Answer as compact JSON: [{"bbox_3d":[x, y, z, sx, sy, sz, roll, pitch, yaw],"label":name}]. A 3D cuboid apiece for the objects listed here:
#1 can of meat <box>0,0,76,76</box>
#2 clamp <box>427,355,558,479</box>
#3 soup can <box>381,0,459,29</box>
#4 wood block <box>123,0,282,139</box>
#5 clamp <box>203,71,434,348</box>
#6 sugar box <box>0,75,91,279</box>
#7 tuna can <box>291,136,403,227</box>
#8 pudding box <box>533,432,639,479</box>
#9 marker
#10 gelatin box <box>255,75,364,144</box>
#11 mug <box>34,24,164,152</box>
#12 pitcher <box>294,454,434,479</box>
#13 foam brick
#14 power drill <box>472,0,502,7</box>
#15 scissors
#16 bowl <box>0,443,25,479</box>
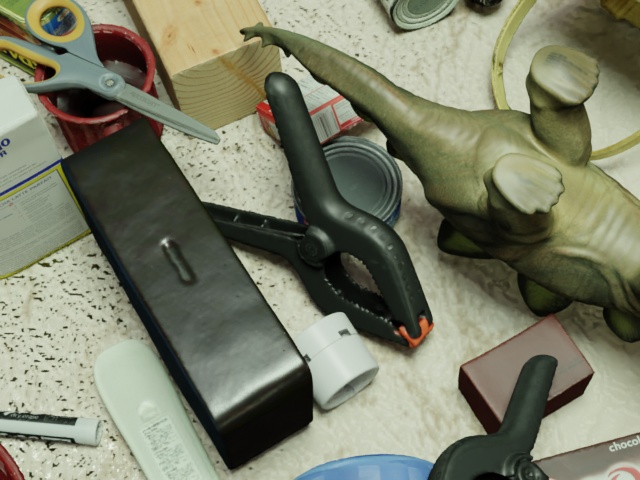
[{"bbox_3d":[-0.244,-0.187,0.887,0.102,0.084,0.057,30,69,16],"label":"can of meat"},{"bbox_3d":[0.118,0.138,0.652,0.171,0.039,0.120,-10,58,-35],"label":"clamp"},{"bbox_3d":[0.071,-0.239,0.905,0.068,0.068,0.102,-21,65,-8],"label":"soup can"},{"bbox_3d":[-0.113,-0.202,0.884,0.090,0.091,0.206,-24,64,-9],"label":"wood block"},{"bbox_3d":[-0.005,0.001,0.778,0.210,0.165,0.036,49,45,2],"label":"clamp"},{"bbox_3d":[-0.225,-0.039,0.760,0.093,0.176,0.048,-30,66,-11],"label":"sugar box"},{"bbox_3d":[0.021,-0.036,0.825,0.086,0.034,0.086,-1,63,2],"label":"tuna can"},{"bbox_3d":[0.185,0.183,0.704,0.113,0.039,0.090,-14,64,-4],"label":"pudding box"},{"bbox_3d":[-0.217,0.132,0.762,0.121,0.020,0.020,5,64,5],"label":"marker"},{"bbox_3d":[0.003,-0.107,0.846,0.089,0.030,0.073,-31,29,-13],"label":"gelatin box"},{"bbox_3d":[-0.165,-0.100,0.840,0.093,0.081,0.117,-21,64,-8],"label":"mug"},{"bbox_3d":[0.032,0.254,0.622,0.145,0.149,0.243,-5,60,-2],"label":"pitcher"},{"bbox_3d":[0.142,0.098,0.743,0.078,0.051,0.053,-28,66,-10],"label":"foam brick"},{"bbox_3d":[0.186,-0.295,0.933,0.187,0.057,0.184,-15,63,-5],"label":"power drill"},{"bbox_3d":[-0.156,-0.132,0.799,0.202,0.016,0.096,13,67,10],"label":"scissors"},{"bbox_3d":[-0.264,0.203,0.709,0.162,0.055,0.162,-1,63,2],"label":"bowl"}]
